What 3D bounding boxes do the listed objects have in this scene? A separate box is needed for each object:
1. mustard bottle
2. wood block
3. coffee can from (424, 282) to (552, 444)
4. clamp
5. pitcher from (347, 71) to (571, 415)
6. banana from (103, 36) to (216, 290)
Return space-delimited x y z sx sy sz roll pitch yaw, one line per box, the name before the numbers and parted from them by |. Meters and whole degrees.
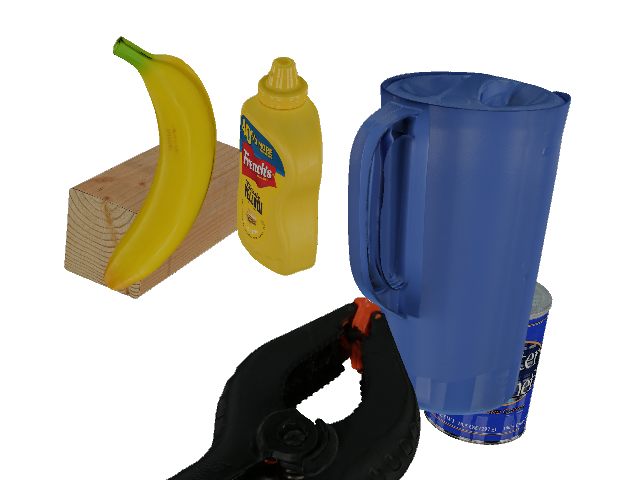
mustard bottle | -0.035 -0.069 0.916 0.058 0.192 0.096 -16 43 -25
wood block | -0.159 -0.032 1.090 0.090 0.091 0.205 21 28 18
coffee can | 0.160 0.110 1.032 0.103 0.140 0.103 5 22 -2
clamp | -0.003 0.090 0.391 0.120 0.039 0.171 26 50 18
pitcher | 0.095 0.003 0.783 0.149 0.243 0.145 4 19 4
banana | -0.106 -0.046 0.714 0.069 0.198 0.037 7 35 -5
